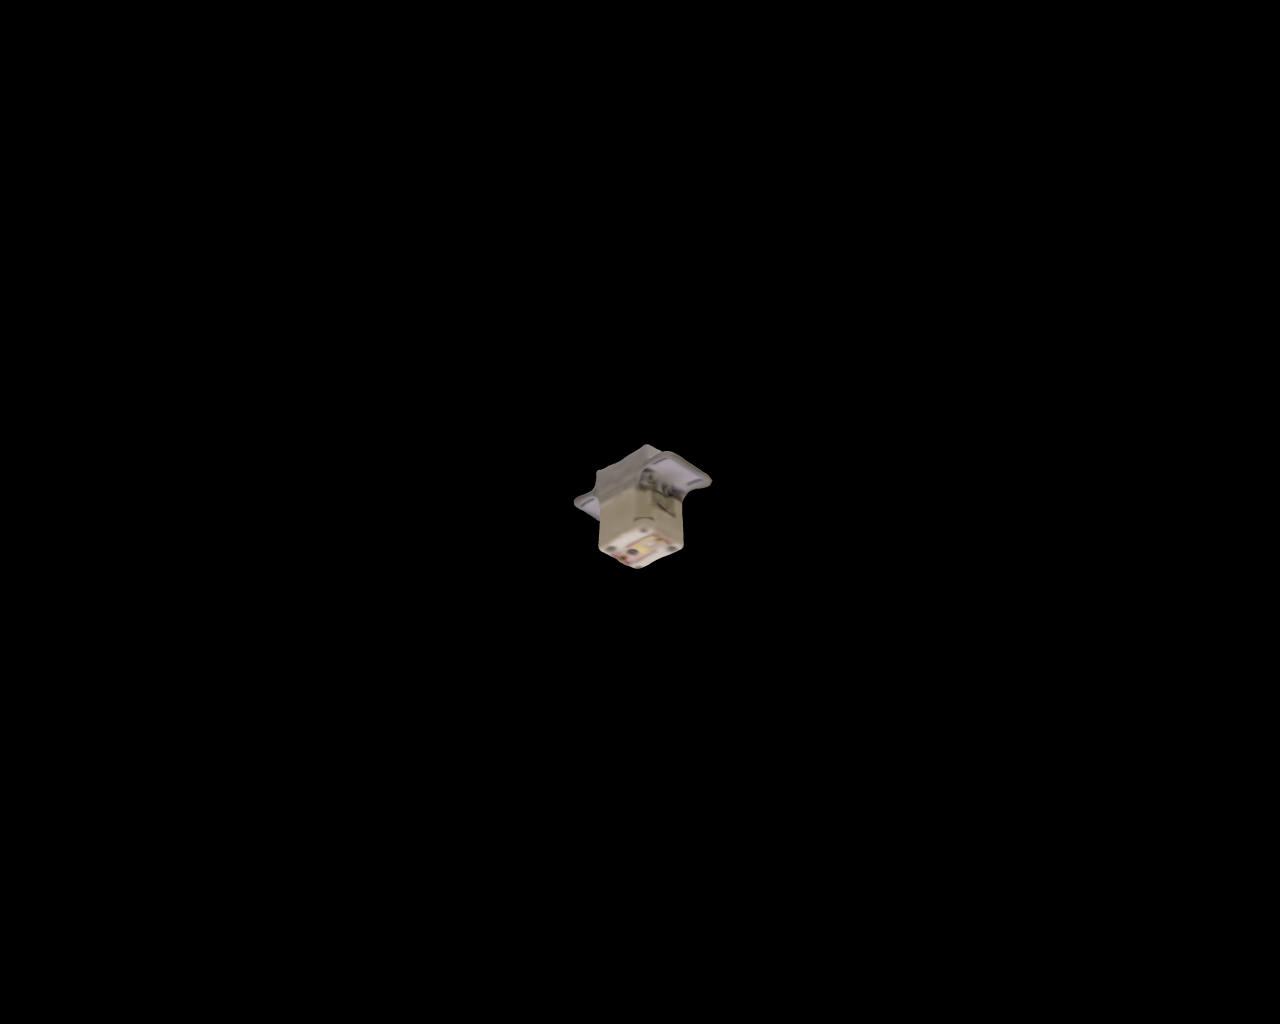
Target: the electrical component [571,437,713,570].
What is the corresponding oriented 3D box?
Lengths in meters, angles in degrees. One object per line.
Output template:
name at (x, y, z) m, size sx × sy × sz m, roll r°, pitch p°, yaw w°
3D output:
electrical component at (0.001, -0.003, 0.650) m, size 0.081 × 0.064 × 0.042 m, roll -27°, pitch -42°, yaw 36°
